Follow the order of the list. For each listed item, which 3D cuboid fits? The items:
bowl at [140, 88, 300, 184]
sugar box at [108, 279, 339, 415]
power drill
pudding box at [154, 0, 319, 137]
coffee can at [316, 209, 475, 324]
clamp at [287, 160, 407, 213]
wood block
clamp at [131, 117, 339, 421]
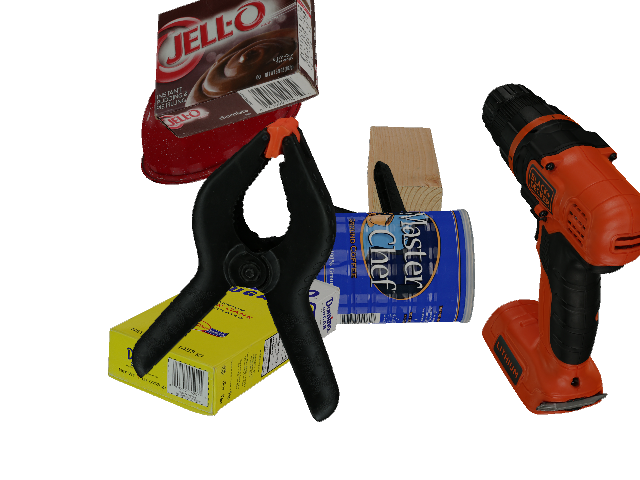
[{"bbox_3d":[-0.100,-0.120,0.949,0.162,0.055,0.162,-20,33,13],"label":"bowl"},{"bbox_3d":[-0.067,0.066,0.802,0.093,0.048,0.175,17,27,25],"label":"sugar box"},{"bbox_3d":[0.149,0.007,0.713,0.057,0.188,0.184,-9,35,-11],"label":"power drill"},{"bbox_3d":[-0.058,-0.129,0.737,0.114,0.090,0.039,-13,-29,19],"label":"pudding box"},{"bbox_3d":[0.062,0.024,0.961,0.140,0.103,0.103,-1,0,0],"label":"coffee can"},{"bbox_3d":[0.073,-0.009,1.218,0.164,0.036,0.210,-18,51,-36],"label":"clamp"},{"bbox_3d":[0.114,-0.079,1.483,0.091,0.090,0.206,2,28,0],"label":"wood block"},{"bbox_3d":[-0.046,0.016,0.590,0.120,0.171,0.039,3,15,1],"label":"clamp"}]
